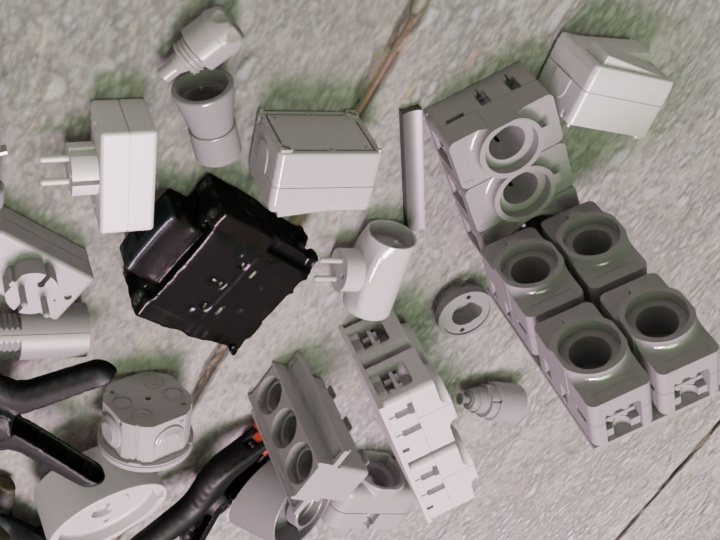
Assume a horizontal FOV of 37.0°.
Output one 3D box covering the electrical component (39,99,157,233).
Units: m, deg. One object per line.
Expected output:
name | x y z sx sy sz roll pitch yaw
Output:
electrical component | -0.185 -0.071 0.753 0.076 0.047 0.083 -6 130 -21

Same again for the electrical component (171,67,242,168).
electrical component | -0.106 -0.106 0.766 0.044 0.044 0.065 -18 138 -10

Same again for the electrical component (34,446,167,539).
electrical component | -0.231 0.192 0.938 0.108 0.060 0.108 -27 156 -13

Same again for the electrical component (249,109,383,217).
electrical component | -0.029 -0.079 0.809 0.096 0.061 0.061 -3 129 -23

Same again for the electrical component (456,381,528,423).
electrical component | 0.132 0.132 1.079 0.078 0.040 0.040 8 124 -30

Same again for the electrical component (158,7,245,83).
electrical component | -0.110 -0.150 0.731 0.061 0.035 0.035 -35 134 9

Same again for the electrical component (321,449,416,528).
electrical component | 0.008 0.222 1.088 0.095 0.053 0.059 8 124 -30

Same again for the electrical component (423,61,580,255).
electrical component | 0.122 -0.079 0.880 0.089 0.061 0.150 -27 134 -2

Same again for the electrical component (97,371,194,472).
electrical component | -0.179 0.127 0.903 0.080 0.080 0.051 -4 124 -22

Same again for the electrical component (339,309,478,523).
electrical component | 0.050 0.134 0.997 0.060 0.105 0.186 -25 134 -4

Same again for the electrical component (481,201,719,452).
electrical component | 0.180 0.033 0.827 0.105 0.186 0.060 -24 134 -5

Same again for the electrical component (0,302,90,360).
electrical component | -0.252 0.047 0.825 0.081 0.043 0.043 -1 128 -25

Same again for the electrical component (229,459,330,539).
electrical component | -0.072 0.214 1.027 0.099 0.064 0.099 -39 143 -37

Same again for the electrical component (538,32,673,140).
electrical component | 0.201 -0.149 0.858 0.096 0.061 0.061 5 125 -28

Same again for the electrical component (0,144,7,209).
electrical component | -0.268 -0.064 0.722 0.066 0.048 0.055 -17 125 -12

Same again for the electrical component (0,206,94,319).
electrical component | -0.238 0.006 0.774 0.047 0.075 0.083 -44 132 14

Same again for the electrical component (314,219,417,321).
electrical component | 0.000 0.000 0.903 0.079 0.043 0.077 1 127 -26

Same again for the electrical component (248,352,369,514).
electrical component | -0.045 0.144 0.950 0.063 0.121 0.078 19 118 -39
